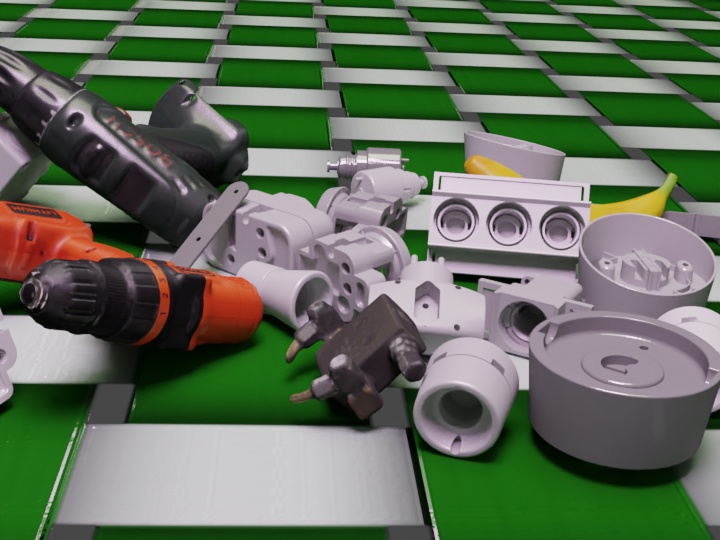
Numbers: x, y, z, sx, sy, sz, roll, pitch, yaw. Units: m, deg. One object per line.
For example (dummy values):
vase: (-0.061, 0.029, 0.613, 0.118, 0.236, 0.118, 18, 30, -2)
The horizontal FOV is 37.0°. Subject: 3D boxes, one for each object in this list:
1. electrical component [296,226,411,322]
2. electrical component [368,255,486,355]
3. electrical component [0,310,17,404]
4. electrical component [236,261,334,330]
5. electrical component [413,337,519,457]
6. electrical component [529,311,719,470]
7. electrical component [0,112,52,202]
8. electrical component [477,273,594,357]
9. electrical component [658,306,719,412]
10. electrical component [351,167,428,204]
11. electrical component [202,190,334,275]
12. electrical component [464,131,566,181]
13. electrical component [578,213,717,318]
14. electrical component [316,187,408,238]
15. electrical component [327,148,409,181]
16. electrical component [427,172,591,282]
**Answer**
electrical component: (0.000, 0.000, 0.782, 0.057, 0.058, 0.078, -20, 32, -38)
electrical component: (0.044, 0.021, 0.728, 0.077, 0.043, 0.079, 5, 51, 1)
electrical component: (-0.243, 0.046, 0.624, 0.057, 0.078, 0.058, -10, 16, 27)
electrical component: (-0.057, 0.016, 0.758, 0.065, 0.044, 0.044, 15, 25, 38)
electrical component: (0.060, 0.074, 0.615, 0.055, 0.055, 0.047, 9, 27, 14)
electrical component: (0.148, 0.073, 0.617, 0.108, 0.060, 0.108, 2, 22, -1)
electrical component: (-0.304, -0.091, 0.918, 0.048, 0.100, 0.099, 45, 25, -5)
electrical component: (0.123, 0.031, 0.742, 0.081, 0.042, 0.064, 15, 21, 25)
electrical component: (0.209, 0.058, 0.673, 0.055, 0.055, 0.047, 7, 26, 9)
electrical component: (0.028, -0.075, 0.989, 0.078, 0.040, 0.040, -13, 27, -33)
electrical component: (-0.069, -0.026, 0.838, 0.095, 0.053, 0.059, 19, 27, 34)
electrical component: (0.149, -0.105, 1.044, 0.099, 0.064, 0.099, 2, 22, -1)
electrical component: (0.207, 0.005, 0.785, 0.099, 0.064, 0.099, 3, 23, -1)
electrical component: (-0.003, -0.035, 0.867, 0.057, 0.058, 0.078, 15, 25, 20)
electrical component: (0.007, -0.099, 1.044, 0.078, 0.040, 0.040, 3, 22, -2)
electrical component: (0.117, -0.032, 0.855, 0.121, 0.078, 0.063, 5, -7, 5)
